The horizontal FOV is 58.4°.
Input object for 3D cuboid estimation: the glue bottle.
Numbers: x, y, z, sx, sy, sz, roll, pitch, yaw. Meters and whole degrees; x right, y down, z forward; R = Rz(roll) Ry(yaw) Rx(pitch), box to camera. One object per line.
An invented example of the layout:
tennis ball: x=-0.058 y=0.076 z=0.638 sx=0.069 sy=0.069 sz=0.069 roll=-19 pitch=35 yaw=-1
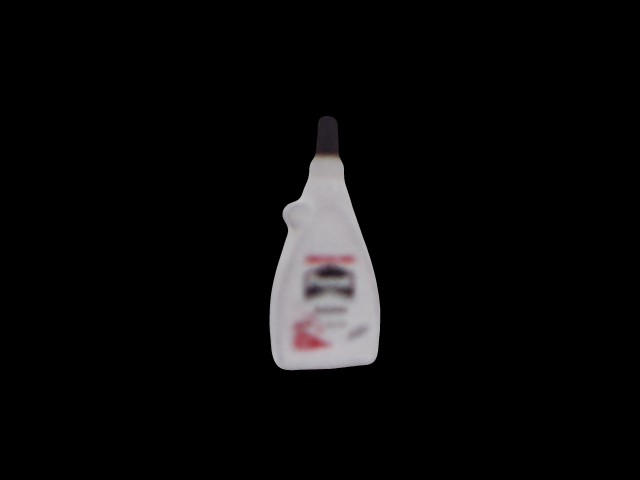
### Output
glue bottle: x=0.004 y=0.001 z=0.400 sx=0.078 sy=0.173 sz=0.037 roll=-1 pitch=5 yaw=-15
